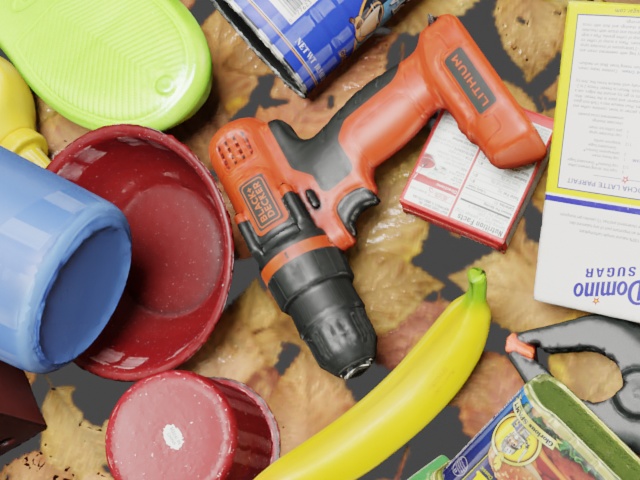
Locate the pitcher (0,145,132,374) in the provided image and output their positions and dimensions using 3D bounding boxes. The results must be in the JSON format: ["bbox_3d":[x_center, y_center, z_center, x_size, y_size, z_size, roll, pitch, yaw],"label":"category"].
[{"bbox_3d":[-0.244,-0.004,0.644,0.243,0.149,0.144,23,47,16],"label":"pitcher"}]

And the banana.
[{"bbox_3d":[0.038,0.097,0.638,0.198,0.069,0.037,-47,39,6],"label":"banana"}]

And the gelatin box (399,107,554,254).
[{"bbox_3d":[0.102,-0.046,0.679,0.073,0.030,0.089,24,85,18],"label":"gelatin box"}]

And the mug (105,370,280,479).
[{"bbox_3d":[-0.084,0.135,0.647,0.093,0.081,0.117,25,82,18],"label":"mug"}]

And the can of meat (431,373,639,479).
[{"bbox_3d":[0.128,0.138,0.593,0.102,0.057,0.084,46,112,17],"label":"can of meat"}]

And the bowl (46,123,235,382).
[{"bbox_3d":[-0.113,0.008,0.688,0.162,0.055,0.162,0,91,26],"label":"bowl"}]

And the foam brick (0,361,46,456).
[{"bbox_3d":[-0.223,0.108,0.690,0.053,0.078,0.051,-30,69,4],"label":"foam brick"}]

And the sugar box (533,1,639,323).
[{"bbox_3d":[0.181,-0.044,0.610,0.093,0.048,0.176,13,106,33],"label":"sugar box"}]

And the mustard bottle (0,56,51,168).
[{"bbox_3d":[-0.261,-0.096,0.763,0.192,0.058,0.096,35,97,18],"label":"mustard bottle"}]

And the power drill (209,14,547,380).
[{"bbox_3d":[0.038,-0.033,0.646,0.188,0.057,0.184,-33,69,10],"label":"power drill"}]

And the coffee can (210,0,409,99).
[{"bbox_3d":[0.007,-0.177,0.699,0.140,0.102,0.103,-43,70,0],"label":"coffee can"}]

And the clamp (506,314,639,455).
[{"bbox_3d":[0.187,0.101,0.615,0.172,0.039,0.120,11,74,23],"label":"clamp"}]

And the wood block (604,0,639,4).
[{"bbox_3d":[0.201,-0.204,0.666,0.090,0.090,0.206,-46,71,-1],"label":"wood block"}]
